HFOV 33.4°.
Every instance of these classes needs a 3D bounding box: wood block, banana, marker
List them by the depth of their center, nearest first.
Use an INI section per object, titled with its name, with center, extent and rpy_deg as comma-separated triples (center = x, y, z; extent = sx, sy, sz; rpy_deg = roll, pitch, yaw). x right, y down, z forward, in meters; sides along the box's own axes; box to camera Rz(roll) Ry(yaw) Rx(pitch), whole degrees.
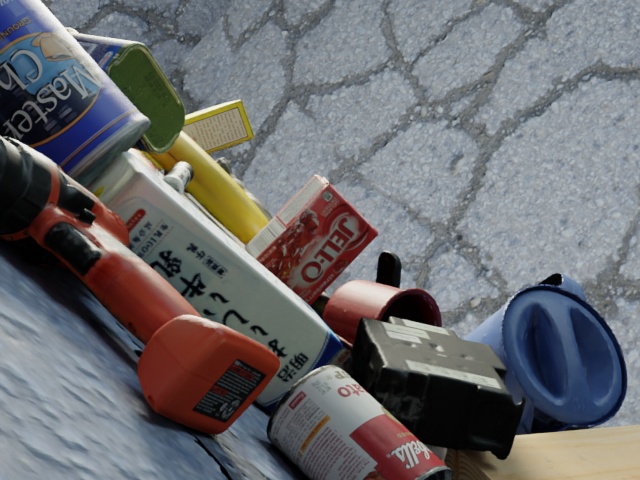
[wood block]
center = 0.199, 0.207, 0.825
extent = 0.205, 0.091, 0.090
rpy_deg = 0, 21, -27
[marker]
center = -0.111, -0.046, 0.832
extent = 0.020, 0.020, 0.121
rpy_deg = 42, 5, -8
[banana]
center = -0.107, -0.058, 0.945
extent = 0.198, 0.037, 0.069
rpy_deg = 42, 0, 31

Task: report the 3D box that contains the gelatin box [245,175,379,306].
[gelatin box]
center = -0.006, 0.001, 0.888
extent = 0.073, 0.089, 0.030
rpy_deg = 43, 2, -35

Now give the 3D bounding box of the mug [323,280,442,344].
[mug]
center = 0.059, 0.095, 1.030
extent = 0.082, 0.093, 0.117
rpy_deg = 14, -51, 49

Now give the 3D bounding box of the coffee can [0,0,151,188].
[coffee can]
center = -0.206, -0.103, 0.764
extent = 0.140, 0.103, 0.103
rpy_deg = 48, 0, -5

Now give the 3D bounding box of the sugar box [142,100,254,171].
[sugar box]
center = -0.156, -0.094, 1.073
extent = 0.093, 0.176, 0.048
rpy_deg = -138, -149, -81

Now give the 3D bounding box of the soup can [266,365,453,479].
[soup can]
center = 0.023, 0.135, 0.666
extent = 0.102, 0.068, 0.068
rpy_deg = 41, 0, 30

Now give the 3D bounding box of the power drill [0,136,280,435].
[power drill]
center = -0.116, 0.017, 0.570
extent = 0.188, 0.057, 0.184
rpy_deg = 42, 0, 24

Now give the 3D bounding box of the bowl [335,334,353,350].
[bowl]
center = 0.034, 0.142, 0.949
extent = 0.162, 0.055, 0.162
rpy_deg = 36, -11, 8

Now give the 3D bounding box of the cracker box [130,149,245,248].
[cracker box]
center = -0.109, 0.016, 0.917
extent = 0.213, 0.072, 0.164
rpy_deg = 43, 1, -21

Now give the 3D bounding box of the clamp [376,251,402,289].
[clamp]
center = 0.061, 0.125, 1.119
extent = 0.036, 0.164, 0.210
rpy_deg = 19, -29, 46

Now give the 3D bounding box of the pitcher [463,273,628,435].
[pitcher]
center = 0.165, 0.142, 1.012
extent = 0.243, 0.149, 0.145
rpy_deg = -46, -116, 50

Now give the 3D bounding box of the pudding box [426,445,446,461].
[pudding box]
center = 0.125, 0.201, 0.906
extent = 0.090, 0.114, 0.039
rpy_deg = 40, 40, -40

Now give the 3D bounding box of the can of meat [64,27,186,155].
[can of meat]
center = -0.166, -0.118, 0.858
extent = 0.084, 0.057, 0.102
rpy_deg = 15, -28, 35
